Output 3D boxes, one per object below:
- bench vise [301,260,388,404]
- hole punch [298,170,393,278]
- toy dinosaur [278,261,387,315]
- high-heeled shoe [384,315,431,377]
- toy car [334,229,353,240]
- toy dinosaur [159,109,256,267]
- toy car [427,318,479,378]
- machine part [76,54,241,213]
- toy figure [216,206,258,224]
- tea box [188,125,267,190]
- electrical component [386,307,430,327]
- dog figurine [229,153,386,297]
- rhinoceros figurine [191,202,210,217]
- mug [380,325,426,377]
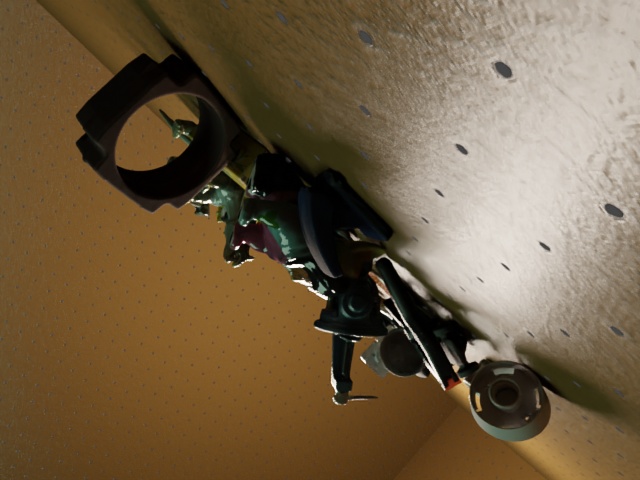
[{"bbox_3d":[0.044,0.148,0.907,0.129,0.240,0.224,6,179,-13],"label":"bench vise"},{"bbox_3d":[0.012,-0.020,0.670,0.115,0.092,0.142,48,178,-8],"label":"hole punch"},{"bbox_3d":[0.051,0.104,1.239,0.471,0.105,0.199,33,174,-14],"label":"toy dinosaur"},{"bbox_3d":[0.203,0.247,1.346,0.145,0.086,0.249,32,-170,-7],"label":"high-heeled shoe"},{"bbox_3d":[-0.028,-0.009,0.904,0.162,0.103,0.109,30,173,16],"label":"toy car"},{"bbox_3d":[-0.206,-0.142,1.123,0.192,0.131,0.405,10,-136,-42],"label":"toy dinosaur"},{"bbox_3d":[0.216,0.175,0.899,0.089,0.053,0.202,63,177,8],"label":"toy car"},{"bbox_3d":[-0.237,-0.156,0.801,0.087,0.201,0.200,42,176,34],"label":"machine part"},{"bbox_3d":[-0.194,-0.107,1.220,0.089,0.082,0.180,1,-123,-42],"label":"toy figure"},{"bbox_3d":[-0.144,-0.145,0.940,0.170,0.068,0.098,39,174,33],"label":"tea box"},{"bbox_3d":[0.194,0.178,1.077,0.134,0.058,0.114,41,173,23],"label":"electrical component"},{"bbox_3d":[-0.014,-0.018,0.790,0.219,0.191,0.108,20,142,-12],"label":"dog figurine"},{"bbox_3d":[-0.271,-0.151,1.305,0.112,0.190,0.073,1,175,-3],"label":"rhinoceros figurine"},{"bbox_3d":[0.151,0.189,0.954,0.107,0.081,0.109,51,-148,-69],"label":"mug"}]
